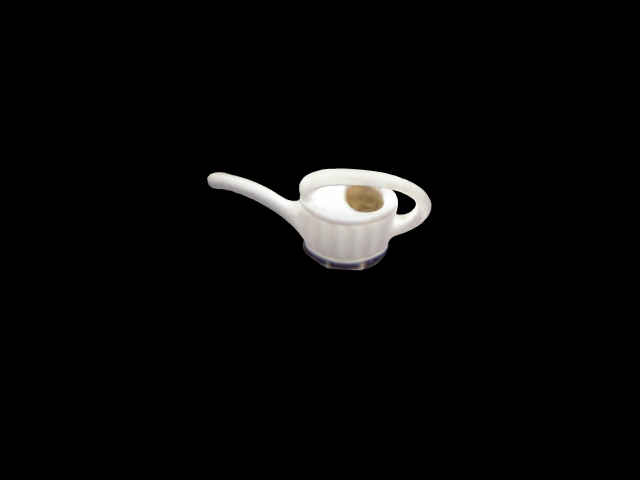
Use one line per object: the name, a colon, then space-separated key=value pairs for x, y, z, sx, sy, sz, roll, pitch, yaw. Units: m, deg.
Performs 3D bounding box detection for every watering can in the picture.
watering can: x=0.003 y=-0.043 z=0.850 sx=0.348 sy=0.106 sz=0.219 roll=3 pitch=-34 yaw=2
